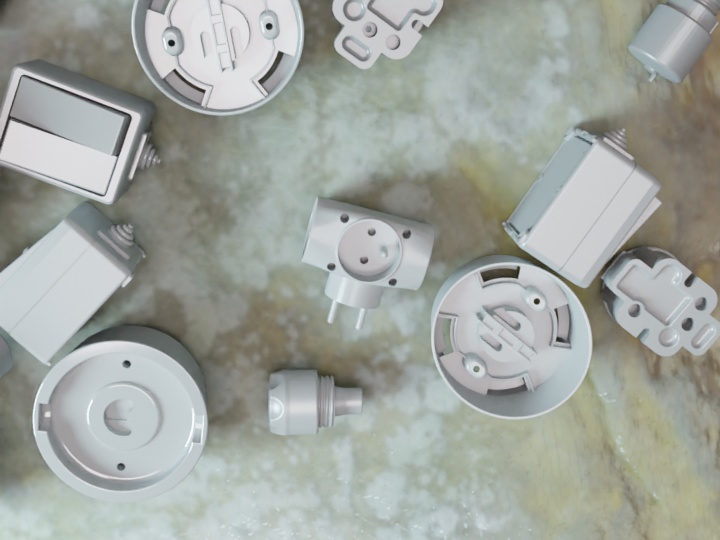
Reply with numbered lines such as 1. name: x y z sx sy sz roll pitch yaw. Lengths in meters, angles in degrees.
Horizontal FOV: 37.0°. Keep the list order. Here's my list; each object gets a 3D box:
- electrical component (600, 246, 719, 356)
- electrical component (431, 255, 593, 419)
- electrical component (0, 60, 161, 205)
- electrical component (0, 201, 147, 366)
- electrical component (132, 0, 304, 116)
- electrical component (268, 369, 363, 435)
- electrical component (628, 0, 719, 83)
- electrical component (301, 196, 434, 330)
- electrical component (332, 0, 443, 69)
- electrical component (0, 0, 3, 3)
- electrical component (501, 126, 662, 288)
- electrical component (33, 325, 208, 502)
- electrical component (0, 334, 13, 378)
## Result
1. electrical component: 0.190 0.017 0.698 0.078 0.057 0.058 36 100 -11
2. electrical component: 0.094 0.040 0.696 0.099 0.064 0.099 -1 104 -3
3. electrical component: -0.168 -0.081 0.653 0.096 0.061 0.061 20 102 -8
4. electrical component: -0.182 0.000 0.672 0.061 0.061 0.096 43 98 -12
5. electrical component: -0.083 -0.142 0.640 0.099 0.064 0.099 -1 104 -3
6. electrical component: -0.030 0.087 0.712 0.062 0.043 0.043 -1 104 -4
7. electrical component: 0.201 -0.152 0.665 0.040 0.040 0.078 33 100 -10
8. electrical component: 0.000 0.000 0.691 0.077 0.044 0.079 14 104 -6
9. electrical component: 0.015 -0.160 0.645 0.058 0.057 0.078 34 100 -10
10. electrical component: -0.228 -0.169 0.639 0.044 0.044 0.065 35 105 -11
11. electrical component: 0.145 -0.044 0.678 0.061 0.061 0.096 33 100 -10
12. electrical component: -0.150 0.088 0.697 0.108 0.060 0.108 -1 104 -3
13. electrical component: -0.270 0.043 0.660 0.095 0.053 0.059 40 62 7
